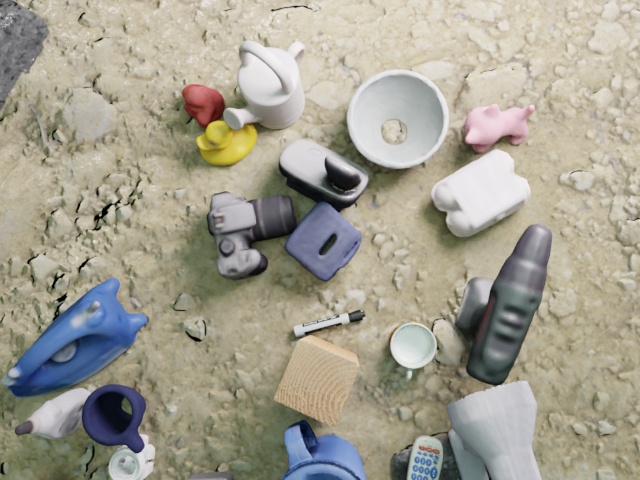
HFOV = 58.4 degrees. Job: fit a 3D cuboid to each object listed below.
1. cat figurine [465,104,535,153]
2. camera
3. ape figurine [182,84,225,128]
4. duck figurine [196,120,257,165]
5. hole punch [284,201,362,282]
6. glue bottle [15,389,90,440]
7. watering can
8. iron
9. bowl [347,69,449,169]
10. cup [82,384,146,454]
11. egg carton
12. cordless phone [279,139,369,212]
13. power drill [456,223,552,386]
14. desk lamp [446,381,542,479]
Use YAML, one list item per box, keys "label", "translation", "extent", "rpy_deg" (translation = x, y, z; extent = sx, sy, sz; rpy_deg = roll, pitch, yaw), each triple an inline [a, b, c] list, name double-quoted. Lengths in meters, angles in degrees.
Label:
- label: "cat figurine"
  translation: [0.287, -0.191, 0.933]
  extent: [0.128, 0.118, 0.067]
  rpy_deg: [-17, 82, 0]
- label: "camera"
  translation: [-0.107, -0.016, 0.936]
  extent: [0.137, 0.101, 0.143]
  rpy_deg: [-11, 82, 1]
- label: "ape figurine"
  translation: [-0.204, -0.235, 0.974]
  extent: [0.076, 0.092, 0.078]
  rpy_deg: [-10, 82, 2]
- label: "duck figurine"
  translation: [-0.160, -0.175, 0.967]
  extent: [0.104, 0.086, 0.077]
  rpy_deg: [-24, 82, -1]
- label: "hole punch"
  translation: [0.009, 0.003, 0.933]
  extent: [0.101, 0.091, 0.109]
  rpy_deg: [38, 86, 7]
- label: "glue bottle"
  translation: [-0.411, 0.274, 0.875]
  extent: [0.037, 0.173, 0.078]
  rpy_deg: [29, 85, 6]
- label: "watering can"
  translation: [-0.084, -0.249, 0.919]
  extent: [0.101, 0.194, 0.173]
  rpy_deg: [16, 83, 5]
- label: "iron"
  translation: [-0.412, 0.173, 0.904]
  extent: [0.258, 0.141, 0.118]
  rpy_deg: [-40, 82, -3]
- label: "bowl"
  translation: [0.128, -0.194, 0.963]
  extent: [0.167, 0.075, 0.167]
  rpy_deg: [0, 82, 3]
- label: "cup"
  translation: [-0.306, 0.281, 0.909]
  extent: [0.092, 0.095, 0.117]
  rpy_deg: [-41, 82, -3]
- label: "egg carton"
  translation: [0.265, -0.075, 0.943]
  extent: [0.150, 0.069, 0.107]
  rpy_deg: [-31, 82, -2]
- label: "cordless phone"
  translation: [0.004, -0.118, 0.902]
  extent: [0.147, 0.185, 0.094]
  rpy_deg: [25, 84, 6]
- label: "power drill"
  translation: [0.266, 0.096, 0.850]
  extent: [0.075, 0.208, 0.230]
  rpy_deg: [18, 84, 5]
- label: "desk lamp"
  translation: [0.256, 0.300, 0.821]
  extent: [0.118, 0.213, 0.203]
  rpy_deg: [-16, 82, 1]
